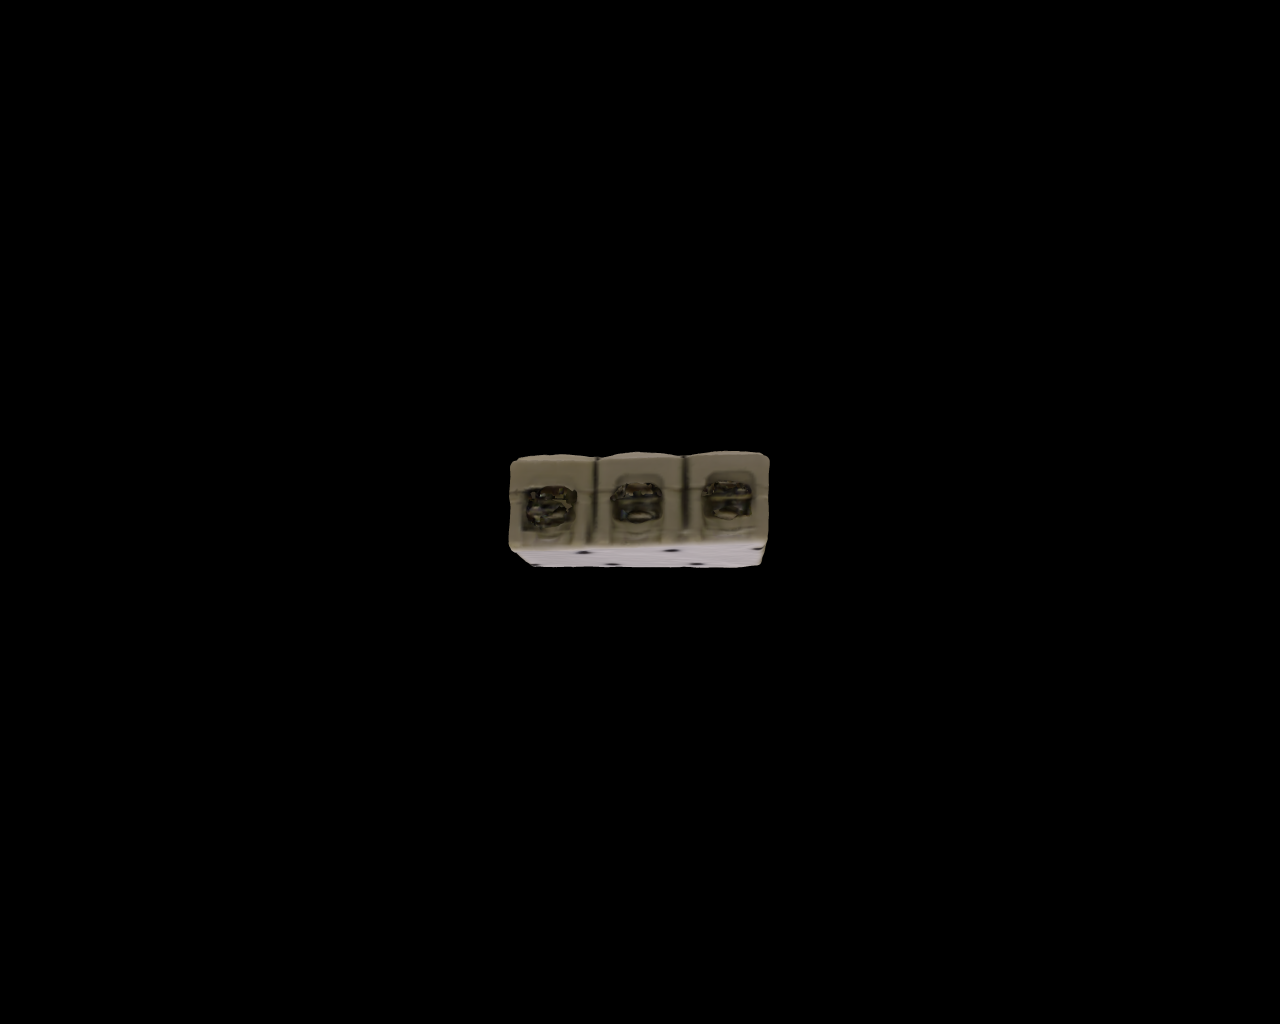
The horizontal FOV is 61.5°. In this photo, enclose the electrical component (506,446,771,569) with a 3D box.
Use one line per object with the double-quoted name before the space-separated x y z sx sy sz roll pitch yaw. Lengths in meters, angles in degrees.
"electrical component" 0.001 -0.003 0.650 0.150 0.061 0.089 0 -11 2
